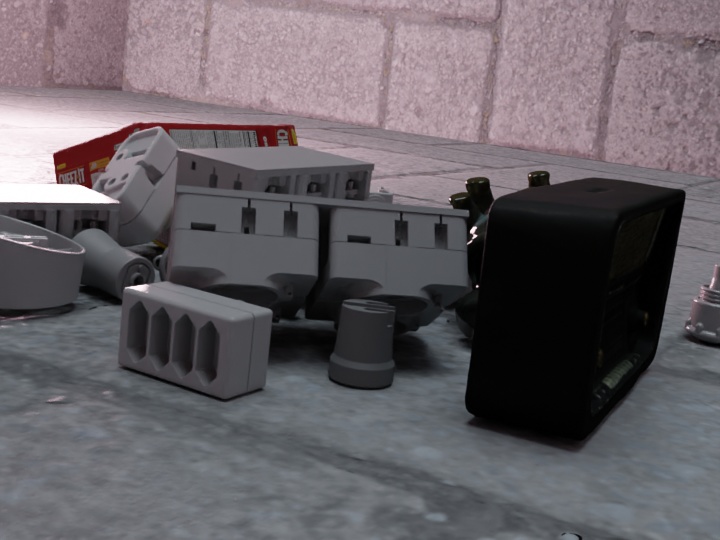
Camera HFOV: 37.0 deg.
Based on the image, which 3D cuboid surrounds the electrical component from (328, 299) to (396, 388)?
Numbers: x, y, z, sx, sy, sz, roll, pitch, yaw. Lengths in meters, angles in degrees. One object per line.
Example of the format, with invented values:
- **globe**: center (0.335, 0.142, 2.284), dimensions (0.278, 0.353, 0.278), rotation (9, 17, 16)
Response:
- **electrical component**: center (0.003, 0.044, 0.655), dimensions (0.040, 0.046, 0.040), rotation (6, 11, -1)

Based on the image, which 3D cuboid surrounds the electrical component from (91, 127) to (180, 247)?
- **electrical component**: center (-0.188, -0.069, 0.933), dimensions (0.054, 0.095, 0.059), rotation (-7, -44, 39)

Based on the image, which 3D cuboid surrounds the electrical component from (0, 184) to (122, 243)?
- **electrical component**: center (-0.274, -0.030, 0.831), dimensions (0.150, 0.061, 0.089), rotation (-2, 14, -36)

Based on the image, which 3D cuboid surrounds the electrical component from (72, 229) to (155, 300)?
- **electrical component**: center (-0.183, -0.001, 0.796), dimensions (0.065, 0.044, 0.044), rotation (22, 19, 39)

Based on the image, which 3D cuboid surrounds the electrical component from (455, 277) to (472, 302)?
- **electrical component**: center (0.034, -0.008, 0.922), dimensions (0.074, 0.052, 0.138), rotation (-1, 13, -32)

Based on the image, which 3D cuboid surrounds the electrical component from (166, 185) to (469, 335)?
- **electrical component**: center (-0.032, -0.001, 0.712), dimensions (0.186, 0.060, 0.105), rotation (4, -18, -11)

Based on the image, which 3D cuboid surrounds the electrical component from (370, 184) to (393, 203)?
- **electrical component**: center (-0.012, -0.075, 1.243), dimensions (0.100, 0.048, 0.099), rotation (4, 11, -12)

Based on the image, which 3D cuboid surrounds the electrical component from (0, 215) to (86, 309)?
- **electrical component**: center (-0.240, -0.009, 0.739), dimensions (0.099, 0.064, 0.099), rotation (6, 11, -1)

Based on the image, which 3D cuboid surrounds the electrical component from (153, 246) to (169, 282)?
- **electrical component**: center (-0.127, -0.002, 0.819), dimensions (0.066, 0.048, 0.055), rotation (6, 4, -3)

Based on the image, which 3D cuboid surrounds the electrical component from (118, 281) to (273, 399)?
- **electrical component**: center (-0.086, 0.037, 0.637), dimensions (0.083, 0.047, 0.076), rotation (13, 13, 31)

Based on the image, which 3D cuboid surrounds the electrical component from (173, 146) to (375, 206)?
- **electrical component**: center (-0.070, -0.064, 0.894), dimensions (0.089, 0.061, 0.150), rotation (17, 16, 35)

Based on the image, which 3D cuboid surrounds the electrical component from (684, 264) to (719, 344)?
- **electrical component**: center (0.290, 0.027, 0.865), dimensions (0.048, 0.062, 0.048), rotation (6, 11, -1)
